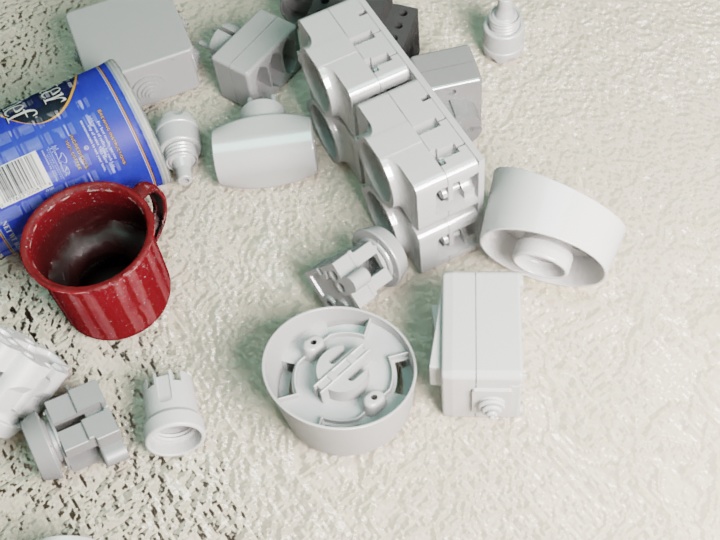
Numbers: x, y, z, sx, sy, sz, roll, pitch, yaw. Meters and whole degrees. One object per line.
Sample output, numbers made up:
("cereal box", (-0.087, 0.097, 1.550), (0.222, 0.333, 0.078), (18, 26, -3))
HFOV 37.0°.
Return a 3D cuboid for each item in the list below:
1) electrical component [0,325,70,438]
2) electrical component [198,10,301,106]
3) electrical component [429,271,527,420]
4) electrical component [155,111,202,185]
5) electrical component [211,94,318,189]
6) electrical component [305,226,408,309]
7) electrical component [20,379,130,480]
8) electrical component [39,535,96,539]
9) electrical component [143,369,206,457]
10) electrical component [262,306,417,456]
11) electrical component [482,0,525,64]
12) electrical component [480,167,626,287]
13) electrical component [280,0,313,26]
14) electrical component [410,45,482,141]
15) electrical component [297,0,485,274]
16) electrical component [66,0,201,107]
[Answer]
("electrical component", (-0.240, 0.076, 0.726), (0.058, 0.078, 0.057), (35, 87, 24))
("electrical component", (-0.099, -0.180, 0.892), (0.077, 0.047, 0.065), (29, 64, 22))
("electrical component", (0.077, 0.055, 0.713), (0.061, 0.061, 0.096), (0, 57, 5))
("electrical component", (-0.142, -0.094, 0.848), (0.035, 0.035, 0.061), (-13, 59, -3))
("electrical component", (-0.075, -0.107, 0.844), (0.077, 0.043, 0.079), (-8, 57, 1))
("electrical component", (0.000, 0.000, 0.760), (0.055, 0.066, 0.048), (-36, 99, -28))
("electrical component", (-0.192, 0.109, 0.714), (0.055, 0.048, 0.066), (-23, 58, -18))
("electrical component", (-0.162, 0.203, 0.650), (0.079, 0.043, 0.077), (-5, 57, 3))
("electrical component", (-0.126, 0.095, 0.721), (0.040, 0.040, 0.046), (-14, 51, -4))
("electrical component", (-0.012, 0.072, 0.709), (0.099, 0.064, 0.099), (-2, 57, 4))
("electrical component", (0.117, -0.199, 0.875), (0.035, 0.061, 0.035), (-3, 57, 4))
("electrical component", (0.132, -0.031, 0.743), (0.099, 0.099, 0.064), (16, 72, 15))
("electrical component", (-0.028, -0.254, 0.934), (0.079, 0.044, 0.077), (-1, 57, 5))
("electrical component", (0.071, -0.119, 0.825), (0.047, 0.065, 0.076), (-13, 57, -3))
("electrical component", (0.018, -0.100, 0.793), (0.060, 0.105, 0.186), (-25, 58, -11))
("electrical component", (-0.189, -0.183, 0.901), (0.100, 0.048, 0.099), (-21, 58, -8))
